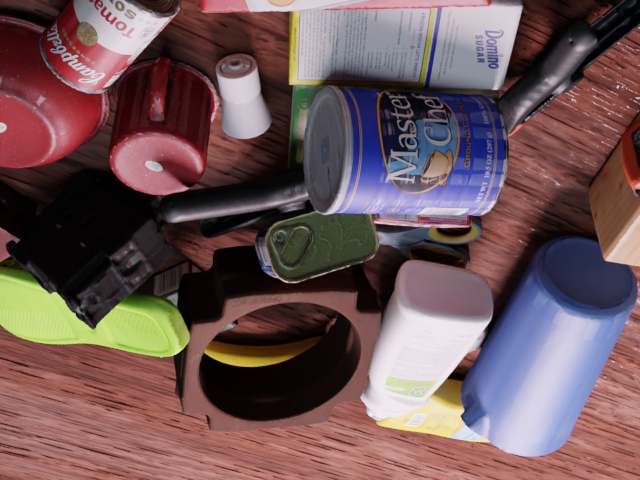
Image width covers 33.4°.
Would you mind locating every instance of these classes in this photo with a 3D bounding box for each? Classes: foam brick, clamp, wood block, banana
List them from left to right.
[{"bbox_3d":[-0.321,-0.024,1.023,0.051,0.053,0.078,-26,135,29],"label":"foam brick"},{"bbox_3d":[-0.073,0.129,1.222,0.198,0.037,0.069,-6,118,5],"label":"banana"},{"bbox_3d":[-0.032,-0.040,0.965,0.210,0.036,0.164,-13,175,-2],"label":"clamp"},{"bbox_3d":[0.200,-0.143,0.856,0.120,0.039,0.172,-26,171,-28],"label":"clamp"},{"bbox_3d":[0.323,-0.071,0.922,0.090,0.090,0.206,9,140,-12],"label":"wood block"}]

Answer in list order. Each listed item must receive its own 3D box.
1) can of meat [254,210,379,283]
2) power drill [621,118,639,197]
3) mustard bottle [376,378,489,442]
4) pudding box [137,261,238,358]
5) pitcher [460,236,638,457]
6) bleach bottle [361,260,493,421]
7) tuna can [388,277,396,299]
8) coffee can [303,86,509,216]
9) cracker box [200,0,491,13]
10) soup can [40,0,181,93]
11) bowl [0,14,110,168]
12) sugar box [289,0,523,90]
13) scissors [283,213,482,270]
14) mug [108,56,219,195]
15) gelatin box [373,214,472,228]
[{"bbox_3d":[-0.007,0.001,0.991,0.102,0.057,0.084,-17,-177,-12],"label":"can of meat"},{"bbox_3d":[0.341,-0.065,0.810,0.187,0.057,0.185,19,137,-23],"label":"power drill"},{"bbox_3d":[0.170,0.206,1.290,0.191,0.058,0.096,13,140,-14],"label":"mustard bottle"},{"bbox_3d":[-0.158,0.077,1.154,0.114,0.039,0.090,-22,137,26],"label":"pudding box"},{"bbox_3d":[0.250,0.107,1.128,0.145,0.149,0.243,18,137,4],"label":"pitcher"},{"bbox_3d":[0.092,0.121,1.130,0.102,0.068,0.251,11,142,-11],"label":"bleach bottle"},{"bbox_3d":[0.116,0.067,1.140,0.086,0.033,0.086,1,141,0],"label":"tuna can"},{"bbox_3d":[0.068,-0.071,0.873,0.140,0.103,0.103,0,143,-19],"label":"coffee can"},{"bbox_3d":[0.016,-0.243,0.732,0.213,0.072,0.164,0,140,3],"label":"cracker box"},{"bbox_3d":[-0.162,-0.170,0.827,0.068,0.068,0.102,28,133,-30],"label":"soup can"},{"bbox_3d":[-0.263,-0.112,0.901,0.162,0.055,0.162,4,141,3],"label":"bowl"},{"bbox_3d":[0.064,-0.167,0.845,0.176,0.048,0.093,0,143,-4],"label":"sugar box"},{"bbox_3d":[0.074,-0.015,1.055,0.201,0.016,0.096,21,135,-23],"label":"scissors"},{"bbox_3d":[-0.133,-0.100,0.901,0.093,0.081,0.117,6,141,-6],"label":"mug"},{"bbox_3d":[0.089,-0.027,0.994,0.089,0.030,0.073,4,179,-10],"label":"gelatin box"}]
